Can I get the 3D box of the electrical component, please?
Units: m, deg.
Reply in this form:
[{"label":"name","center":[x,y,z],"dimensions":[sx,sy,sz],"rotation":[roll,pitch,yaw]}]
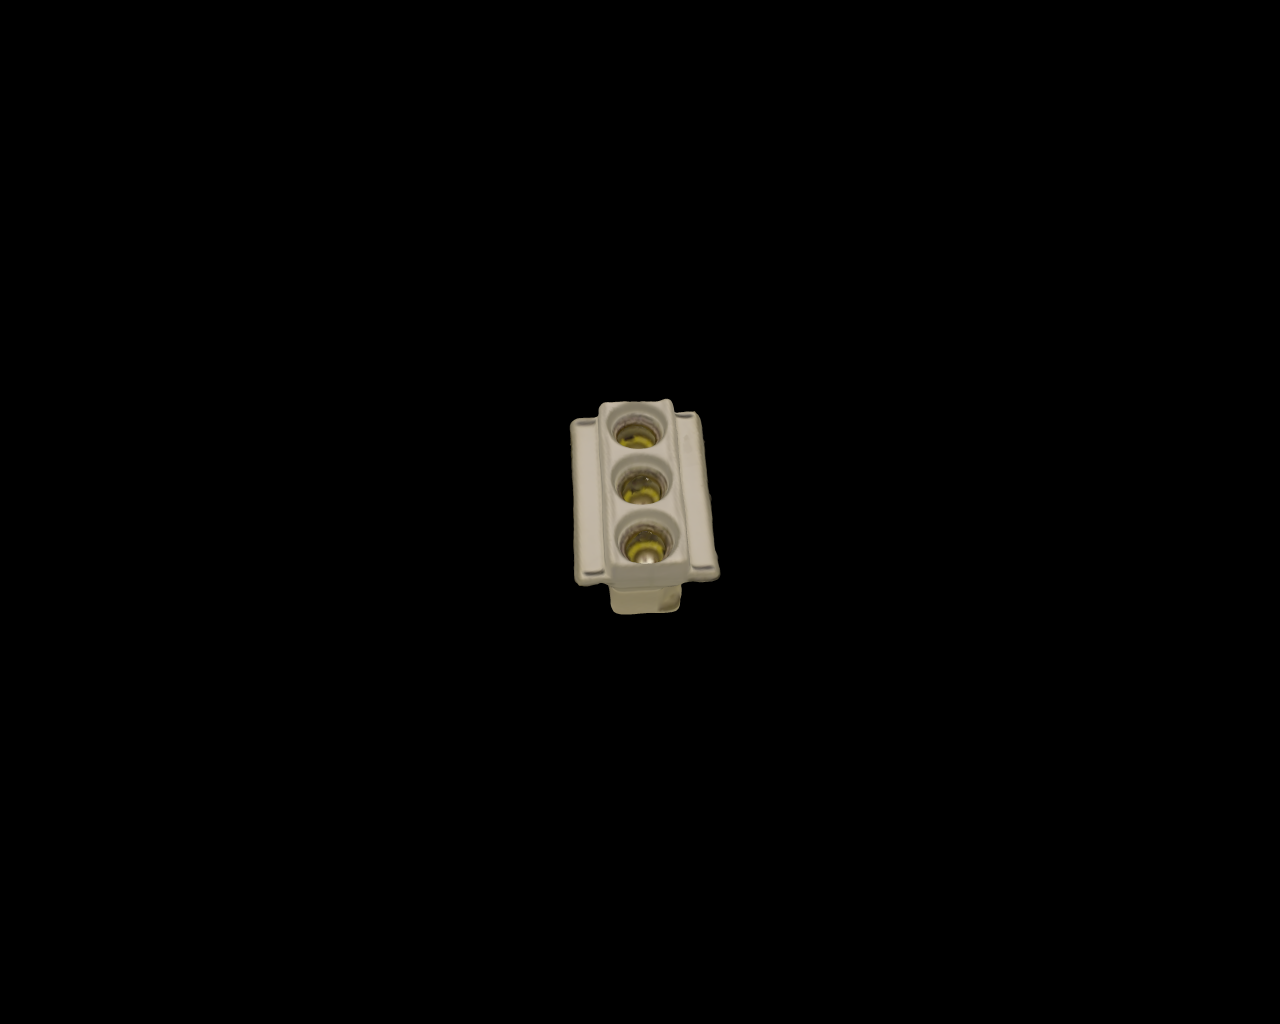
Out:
[{"label":"electrical component","center":[0.001,-0.003,0.650],"dimensions":[0.079,0.121,0.063],"rotation":[-3,-36,-2]}]
